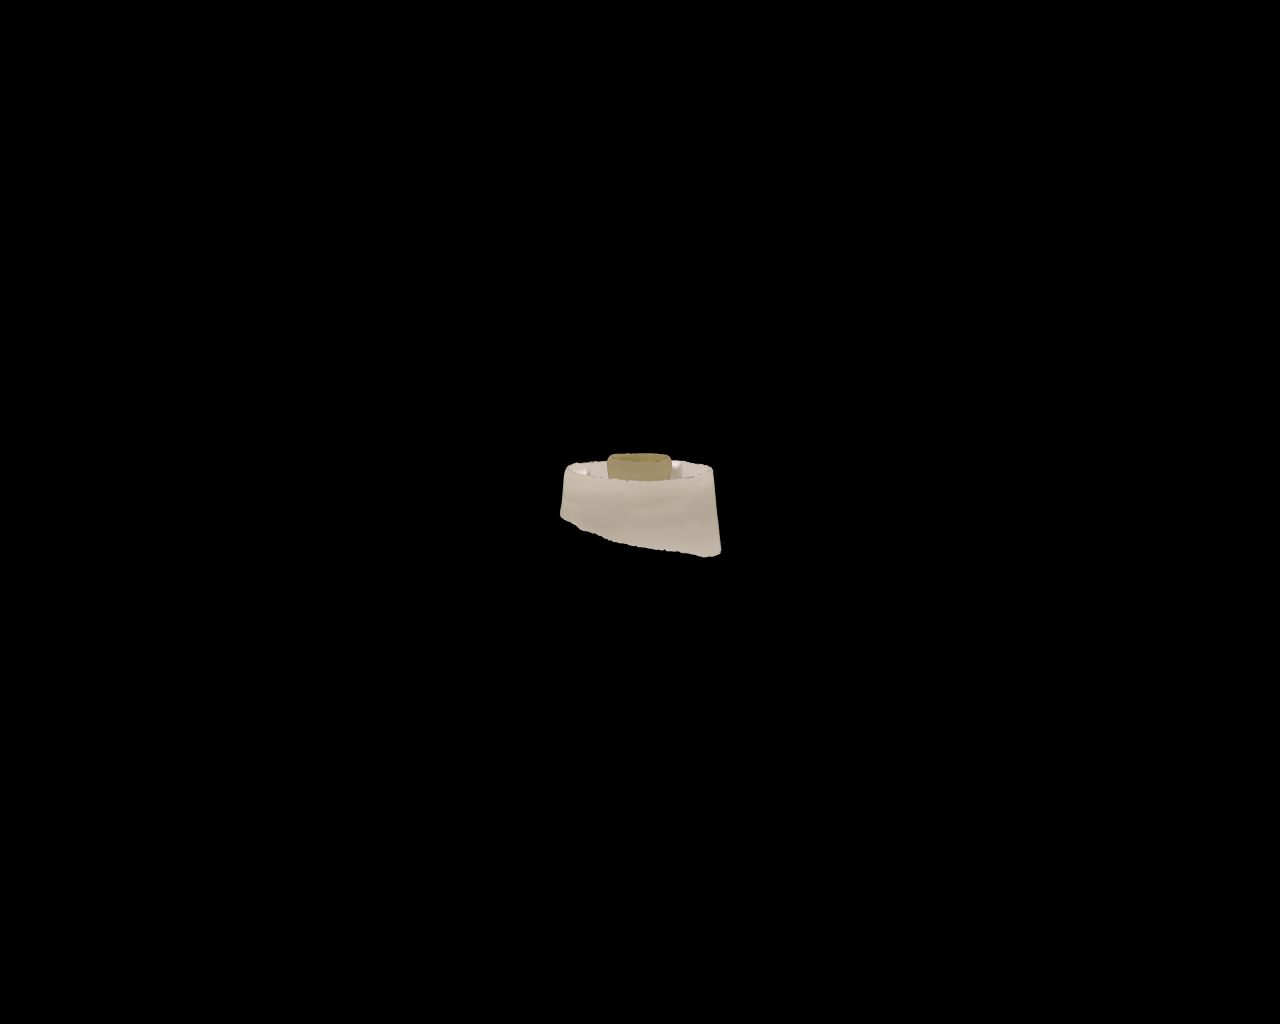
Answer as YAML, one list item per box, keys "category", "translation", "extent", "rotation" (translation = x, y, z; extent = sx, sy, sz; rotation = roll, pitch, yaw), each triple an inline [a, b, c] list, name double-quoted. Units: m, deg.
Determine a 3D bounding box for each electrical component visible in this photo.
- category: "electrical component"
  translation: [0.001, -0.003, 0.650]
  extent: [0.099, 0.064, 0.099]
  rotation: [0, 10, 0]
